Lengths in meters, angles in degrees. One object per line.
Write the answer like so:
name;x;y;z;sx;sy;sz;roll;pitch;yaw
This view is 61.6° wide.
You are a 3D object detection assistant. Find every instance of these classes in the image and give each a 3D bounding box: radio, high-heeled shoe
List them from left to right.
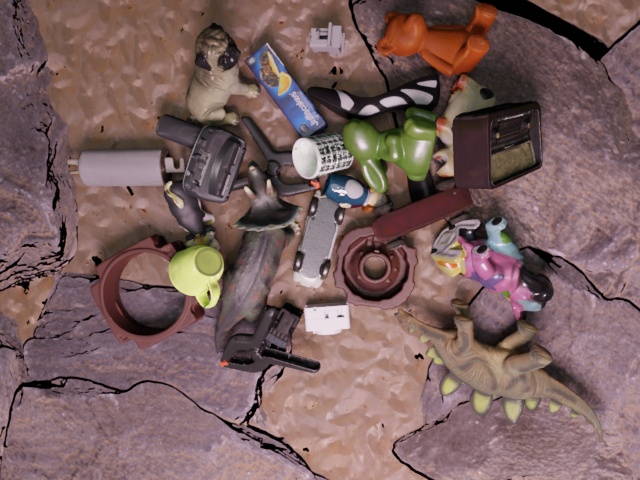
high-heeled shoe;0.111;-0.299;1.062;0.249;0.086;0.145;23;92;-3
radio;0.328;-0.176;0.978;0.073;0.229;0.131;7;110;42

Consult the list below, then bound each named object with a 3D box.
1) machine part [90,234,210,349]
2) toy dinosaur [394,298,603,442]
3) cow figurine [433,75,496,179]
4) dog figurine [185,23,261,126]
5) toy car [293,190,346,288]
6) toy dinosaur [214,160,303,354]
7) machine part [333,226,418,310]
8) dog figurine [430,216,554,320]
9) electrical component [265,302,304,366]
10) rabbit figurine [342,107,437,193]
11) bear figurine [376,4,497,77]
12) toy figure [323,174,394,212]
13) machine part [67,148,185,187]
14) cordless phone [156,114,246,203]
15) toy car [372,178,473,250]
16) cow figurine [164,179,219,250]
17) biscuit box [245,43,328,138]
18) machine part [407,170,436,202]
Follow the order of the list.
machine part;-0.347;0.105;1.103;0.201;0.087;0.201;-28;92;4
toy dinosaur;0.356;0.252;1.041;0.472;0.105;0.198;24;120;7
cow figurine;0.283;-0.210;1.056;0.127;0.085;0.195;26;89;2
dog figurine;-0.215;-0.302;1.016;0.121;0.190;0.172;37;92;13
toy car;-0.002;-0.003;1.092;0.073;0.056;0.201;15;89;-3
toy dinosaur;-0.133;0.058;1.036;0.131;0.192;0.404;18;92;4
machine part;0.111;0.054;1.089;0.179;0.056;0.179;0;91;3
dog figurine;0.343;0.068;1.053;0.219;0.192;0.108;50;58;-24
electrical component;-0.081;0.192;1.098;0.048;0.075;0.119;30;97;2
rabbit figurine;0.125;-0.179;1.022;0.170;0.121;0.158;9;128;5
bear figurine;0.218;-0.397;1.031;0.196;0.132;0.120;22;69;-2
toy figure;0.082;-0.086;1.067;0.154;0.058;0.064;17;105;-17
machine part;-0.396;-0.147;1.099;0.243;0.079;0.079;0;93;2
cordless phone;-0.250;-0.163;1.056;0.184;0.089;0.146;21;93;5
toy car;0.197;-0.051;1.043;0.202;0.053;0.089;-23;84;-5
cow figurine;-0.257;-0.043;1.085;0.068;0.098;0.167;-29;91;-2
biscuit box;-0.065;-0.291;1.080;0.059;0.063;0.202;-37;90;5
machine part;0.210;-0.102;1.086;0.084;0.039;0.138;-18;93;12
